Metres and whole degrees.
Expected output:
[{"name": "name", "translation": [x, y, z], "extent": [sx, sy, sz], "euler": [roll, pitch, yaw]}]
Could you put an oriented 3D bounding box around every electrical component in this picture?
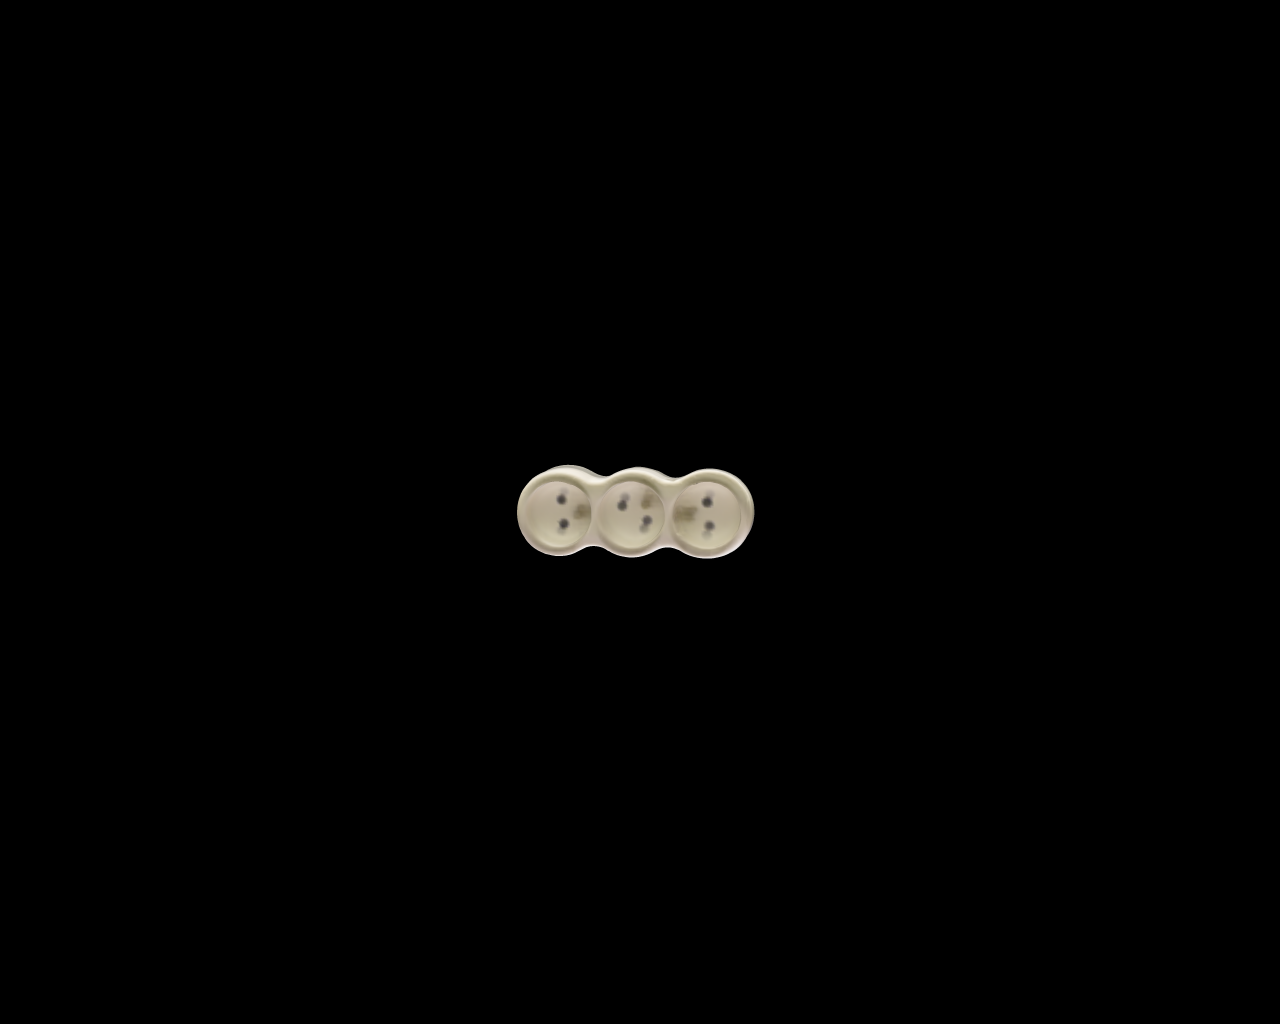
[{"name": "electrical component", "translation": [0.001, -0.003, 0.650], "extent": [0.138, 0.052, 0.074], "euler": [1, 8, 9]}]
